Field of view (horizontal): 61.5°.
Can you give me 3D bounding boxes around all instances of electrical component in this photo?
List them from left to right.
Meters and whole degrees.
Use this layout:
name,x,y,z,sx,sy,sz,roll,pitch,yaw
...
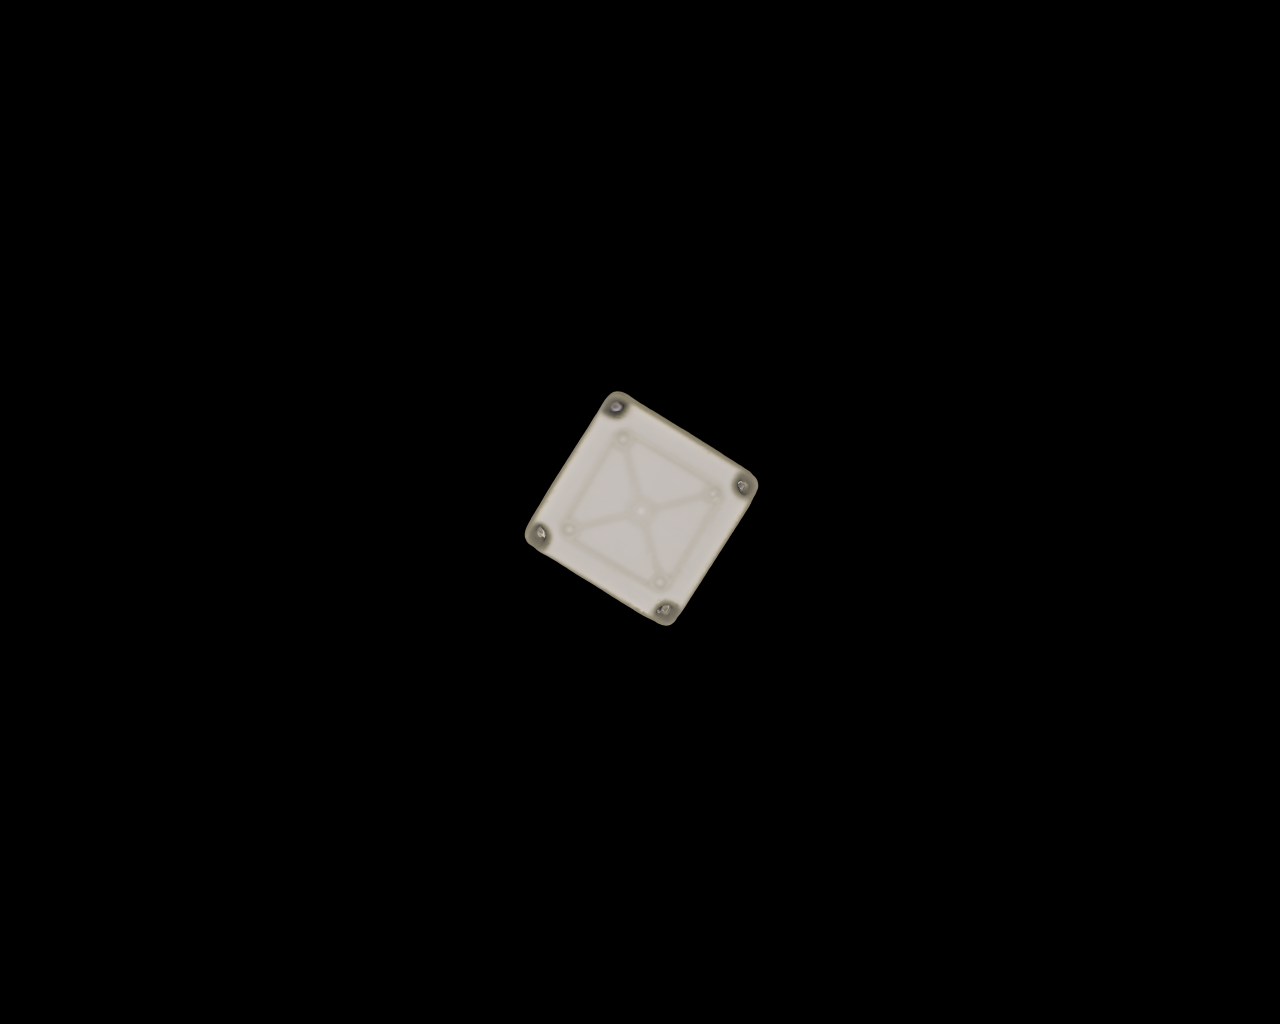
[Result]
name,x,y,z,sx,sy,sz,roll,pitch,yaw
electrical component,0.001,-0.003,0.650,0.109,0.108,0.056,32,4,-2
